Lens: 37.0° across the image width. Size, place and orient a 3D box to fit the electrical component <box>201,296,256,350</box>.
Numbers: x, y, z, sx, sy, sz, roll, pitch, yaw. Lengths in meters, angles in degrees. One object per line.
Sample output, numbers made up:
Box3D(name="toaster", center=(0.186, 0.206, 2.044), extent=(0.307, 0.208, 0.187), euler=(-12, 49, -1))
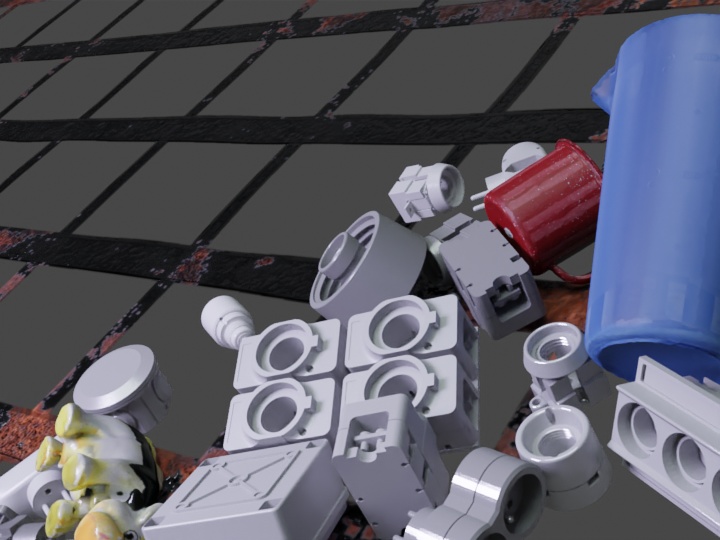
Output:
Box3D(name="electrical component", center=(-0.116, 0.053, 0.988), extent=(0.040, 0.040, 0.078), euler=(-35, 34, -13))

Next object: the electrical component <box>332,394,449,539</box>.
Box3D(name="electrical component", center=(0.023, 0.132, 0.734), extent=(0.050, 0.089, 0.055), euler=(-13, 35, 20))

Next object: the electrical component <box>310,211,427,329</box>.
Box3D(name="electrical component", center=(0.000, 0.000, 0.919), extent=(0.108, 0.060, 0.108), euler=(-49, 19, 23))

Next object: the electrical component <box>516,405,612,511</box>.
Box3D(name="electrical component", center=(0.133, 0.122, 0.709), extent=(0.055, 0.047, 0.055), euler=(-19, 33, 13))

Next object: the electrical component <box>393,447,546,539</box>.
Box3D(name="electrical component", center=(0.053, 0.172, 0.678), extent=(0.074, 0.052, 0.138), euler=(13, 59, 45))

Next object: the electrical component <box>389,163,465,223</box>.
Box3D(name="electrical component", center=(0.067, -0.076, 1.036), extent=(0.055, 0.048, 0.066), euler=(-8, 37, 40))

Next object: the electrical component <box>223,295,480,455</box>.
Box3D(name="electrical component", center=(-0.007, 0.089, 0.821), extent=(0.186, 0.060, 0.105), euler=(-13, 48, 21))

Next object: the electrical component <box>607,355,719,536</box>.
Box3D(name="electrical component", center=(0.216, 0.110, 0.647), extent=(0.063, 0.078, 0.121), euler=(-8, 24, -27))

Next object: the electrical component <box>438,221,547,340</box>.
Box3D(name="electrical component", center=(0.108, 0.010, 0.874), extent=(0.050, 0.055, 0.089), euler=(-28, 33, -1))

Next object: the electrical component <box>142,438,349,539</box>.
Box3D(name="electrical component", center=(-0.077, 0.171, 0.751), extent=(0.109, 0.056, 0.108), euler=(-13, 13, 21))

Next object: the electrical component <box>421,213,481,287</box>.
Box3D(name="electrical component", center=(0.083, -0.016, 0.940), extent=(0.055, 0.048, 0.066), euler=(-30, 32, -19))

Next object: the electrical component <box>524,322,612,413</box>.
Box3D(name="electrical component", center=(0.145, 0.071, 0.765), extent=(0.066, 0.055, 0.048), euler=(-32, 33, -7))

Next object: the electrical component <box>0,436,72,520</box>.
Box3D(name="electrical component", center=(-0.264, 0.184, 0.908), extent=(0.077, 0.043, 0.079), euler=(-37, 34, -15))

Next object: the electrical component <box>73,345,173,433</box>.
Box3D(name="electrical component", center=(-0.212, 0.110, 0.967), extent=(0.080, 0.051, 0.080), euler=(-19, 34, 13))

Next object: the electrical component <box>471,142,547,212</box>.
Box3D(name="electrical component", center=(0.140, -0.073, 0.981), extent=(0.079, 0.043, 0.077), euler=(-20, 33, 11))
